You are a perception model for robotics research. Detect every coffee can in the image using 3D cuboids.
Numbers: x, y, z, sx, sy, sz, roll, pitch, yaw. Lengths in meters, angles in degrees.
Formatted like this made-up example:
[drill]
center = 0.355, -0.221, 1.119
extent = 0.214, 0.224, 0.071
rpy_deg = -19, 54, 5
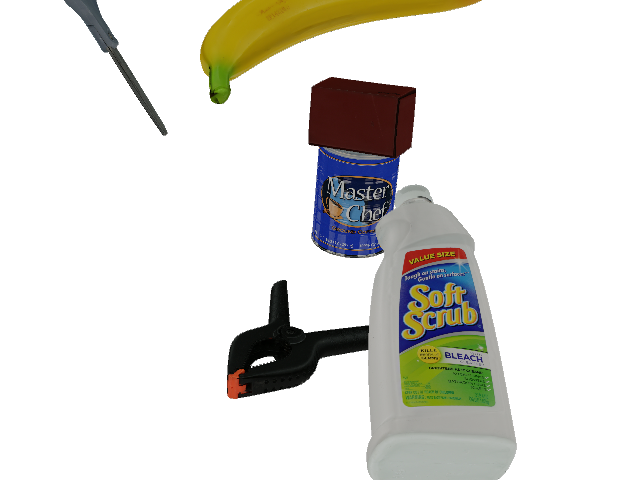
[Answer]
[coffee can]
center = 0.044, -0.063, 1.334
extent = 0.103, 0.140, 0.103
rpy_deg = 4, 28, -2

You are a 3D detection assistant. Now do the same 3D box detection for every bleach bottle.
[bleach bottle]
center = 0.075, 0.056, 0.791
extent = 0.102, 0.251, 0.068
rpy_deg = 3, -43, -9

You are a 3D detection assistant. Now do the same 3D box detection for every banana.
[banana]
center = 0.005, -0.129, 0.618
extent = 0.197, 0.070, 0.037
rpy_deg = -27, -28, -24

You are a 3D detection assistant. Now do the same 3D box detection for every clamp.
[clamp]
center = -0.022, 0.112, 1.134
extent = 0.165, 0.036, 0.209
rpy_deg = 15, 29, 22

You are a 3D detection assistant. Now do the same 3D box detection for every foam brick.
[foam brick]
center = 0.034, -0.103, 0.888
extent = 0.078, 0.051, 0.053
rpy_deg = 11, 20, 19

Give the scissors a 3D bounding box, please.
[scissors]
center = -0.191, -0.189, 0.937
extent = 0.016, 0.201, 0.096
rpy_deg = -29, 28, 12
